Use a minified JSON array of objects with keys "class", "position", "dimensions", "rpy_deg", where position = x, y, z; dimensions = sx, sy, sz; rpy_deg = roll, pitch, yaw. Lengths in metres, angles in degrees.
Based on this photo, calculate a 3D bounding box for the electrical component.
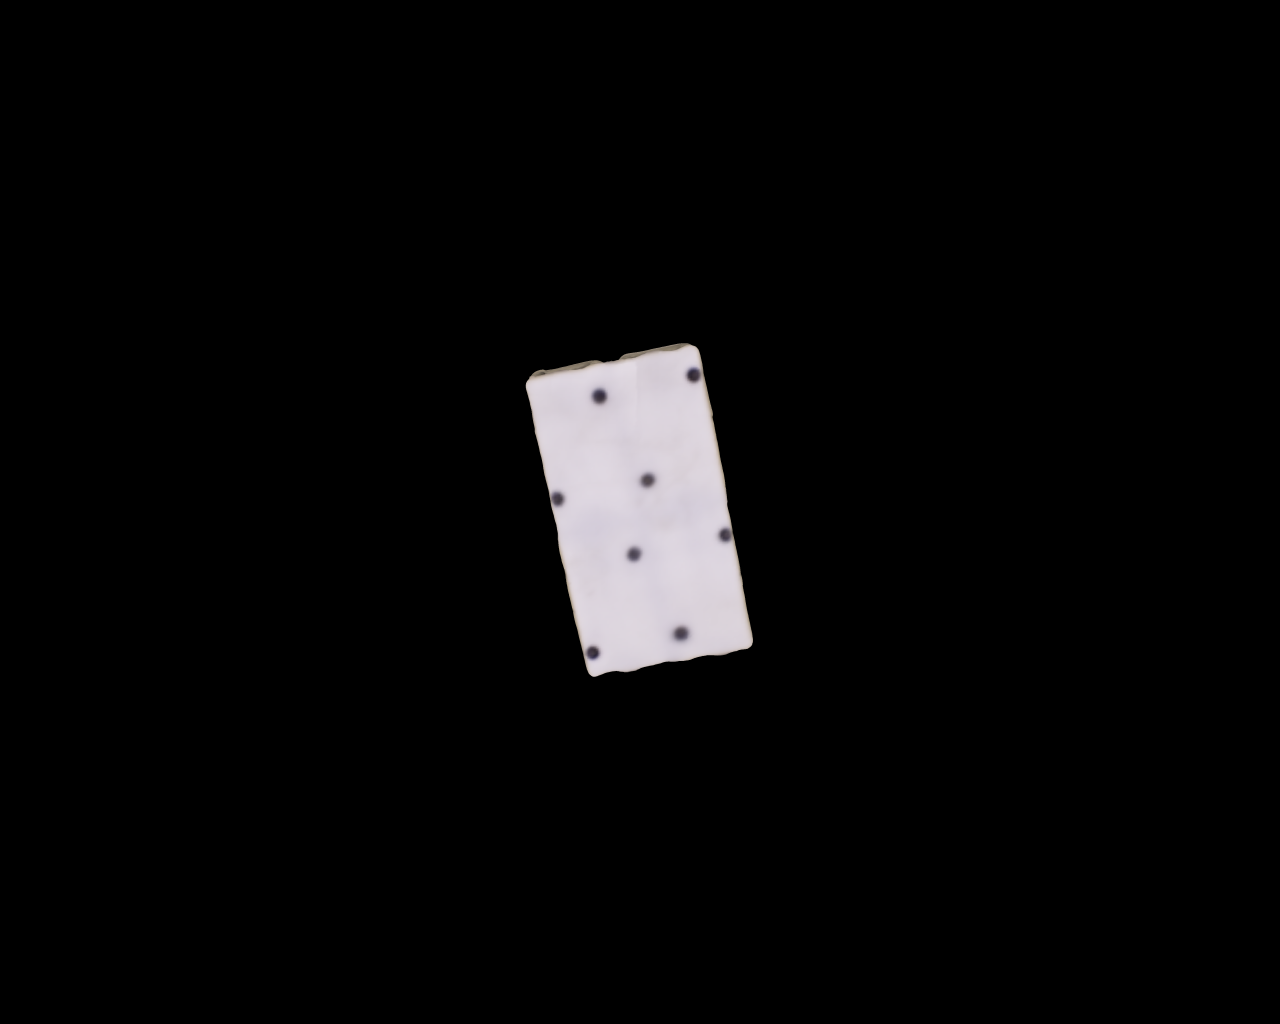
[{"class":"electrical component","position":[0.001,-0.003,0.650],"dimensions":[0.105,0.186,0.060],"rpy_deg":[-11,11,2]}]
